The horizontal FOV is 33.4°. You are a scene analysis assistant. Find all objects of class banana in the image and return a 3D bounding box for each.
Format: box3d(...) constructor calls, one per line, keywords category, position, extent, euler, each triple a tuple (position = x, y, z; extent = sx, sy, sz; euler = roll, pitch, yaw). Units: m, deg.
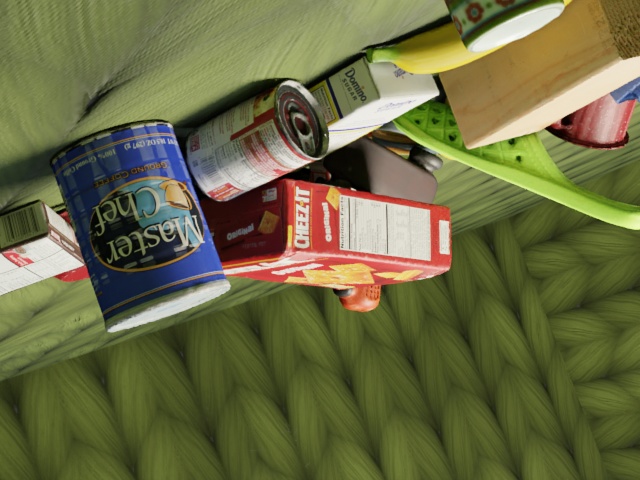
box3d(category="banana", position=(0.133, -0.169, 0.818), extent=(0.198, 0.037, 0.069), euler=(-24, 174, 31))

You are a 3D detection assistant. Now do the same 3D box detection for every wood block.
box3d(category="wood block", position=(0.199, -0.158, 0.894), extent=(0.090, 0.090, 0.206), euler=(-17, 174, -29))

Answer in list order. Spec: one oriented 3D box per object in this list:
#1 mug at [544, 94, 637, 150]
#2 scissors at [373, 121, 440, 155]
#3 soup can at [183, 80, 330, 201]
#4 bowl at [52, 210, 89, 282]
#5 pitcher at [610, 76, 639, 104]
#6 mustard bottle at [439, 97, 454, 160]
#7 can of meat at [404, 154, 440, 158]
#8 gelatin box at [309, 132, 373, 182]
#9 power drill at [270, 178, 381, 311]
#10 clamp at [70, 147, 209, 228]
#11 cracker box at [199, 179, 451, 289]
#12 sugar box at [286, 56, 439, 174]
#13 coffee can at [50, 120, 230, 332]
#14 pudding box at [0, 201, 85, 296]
box3d(category="mug", position=(0.259, -0.142, 1.032), extent=(0.117, 0.093, 0.081), euler=(-20, 133, -40))
box3d(category="scissors", position=(0.137, -0.105, 1.150), extent=(0.202, 0.016, 0.096), euler=(5, 168, 18))
box3d(category="soup can", position=(-0.052, -0.079, 0.870), extent=(0.102, 0.068, 0.068), euler=(-23, 174, 31))
box3d(category="bowl", position=(-0.229, 0.002, 1.095), extent=(0.162, 0.055, 0.162), euler=(-20, 174, -2))
box3d(category="pitcher", position=(0.350, -0.194, 0.889), extent=(0.145, 0.149, 0.243), euler=(16, 163, -8))
box3d(category="mustard bottle", position=(0.170, -0.129, 1.208), extent=(0.096, 0.058, 0.192), euler=(-2, 172, -10))
box3d(category="can of meat", position=(0.082, -0.093, 1.284), extent=(0.084, 0.057, 0.101), euler=(-29, 171, 40))
box3d(category="gelatin box", position=(0.022, -0.070, 1.118), extent=(0.030, 0.089, 0.073), euler=(10, -162, 43))
box3d(category="power drill", position=(0.002, -0.020, 1.161), extent=(0.187, 0.184, 0.057), euler=(10, 170, -41))
box3d(category="clamp", position=(-0.112, -0.060, 1.004), extent=(0.209, 0.036, 0.165), euler=(-18, 174, -43))
box3d(category="cracker box", position=(-0.007, 0.001, 0.998), extent=(0.213, 0.072, 0.165), euler=(7, 168, -42))
box3d(category="sugar box", position=(0.007, -0.107, 0.935), extent=(0.177, 0.048, 0.093), euler=(-28, 171, 38))
box3d(category="coffee can", position=(-0.142, -0.010, 0.843), extent=(0.103, 0.140, 0.103), euler=(-20, 174, -2))
box3d(category="pudding box", position=(-0.285, 0.012, 0.984), extent=(0.113, 0.039, 0.090), euler=(-18, 159, 5))
